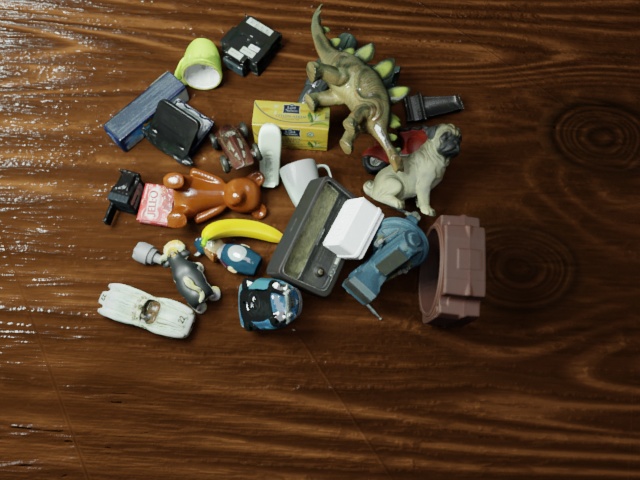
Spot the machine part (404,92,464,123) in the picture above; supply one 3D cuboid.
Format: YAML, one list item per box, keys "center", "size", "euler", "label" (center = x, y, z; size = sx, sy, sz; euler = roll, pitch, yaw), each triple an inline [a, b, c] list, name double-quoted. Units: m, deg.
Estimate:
- center: [0.269, -0.316, 1.269]
  size: [0.139, 0.039, 0.084]
  euler: [-5, 67, -1]
  label: "machine part"

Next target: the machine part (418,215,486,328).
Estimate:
- center: [0.254, 0.064, 1.058]
  size: [0.087, 0.201, 0.201]
  euler: [5, 73, 0]
  label: "machine part"

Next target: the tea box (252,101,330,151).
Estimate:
- center: [-0.063, -0.256, 1.211]
  size: [0.170, 0.098, 0.068]
  euler: [4, 71, 2]
  label: "tea box"

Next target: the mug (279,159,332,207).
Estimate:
- center: [-0.025, -0.117, 1.181]
  size: [0.109, 0.081, 0.107]
  euler: [-14, 85, -15]
  label: "mug"

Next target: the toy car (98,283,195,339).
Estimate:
- center: [-0.354, 0.145, 1.095]
  size: [0.202, 0.056, 0.073]
  euler: [17, 73, 4]
  label: "toy car"

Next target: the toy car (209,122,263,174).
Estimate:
- center: [-0.186, -0.206, 1.166]
  size: [0.089, 0.053, 0.202]
  euler: [-19, 34, -9]
  label: "toy car"

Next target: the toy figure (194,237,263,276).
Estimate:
- center: [-0.198, 0.026, 1.139]
  size: [0.155, 0.057, 0.064]
  euler: [23, 35, 8]
  label: "toy figure"

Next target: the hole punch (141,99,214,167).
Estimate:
- center: [-0.316, -0.249, 1.213]
  size: [0.142, 0.092, 0.115]
  euler: [33, 114, -1]
  label: "hole punch"

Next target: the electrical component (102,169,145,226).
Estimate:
- center: [-0.423, -0.085, 1.159]
  size: [0.048, 0.074, 0.119]
  euler: [14, 68, 4]
  label: "electrical component"

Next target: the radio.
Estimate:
- center: [-0.002, -0.003, 1.110]
  size: [0.131, 0.073, 0.229]
  euler: [32, 76, -25]
  label: "radio"

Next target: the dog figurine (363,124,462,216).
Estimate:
- center: [0.196, -0.163, 1.134]
  size: [0.172, 0.121, 0.190]
  euler: [10, 105, -13]
  label: "dog figurine"

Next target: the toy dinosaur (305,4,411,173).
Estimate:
- center: [0.066, -0.337, 1.153]
  size: [0.198, 0.105, 0.471]
  euler: [-22, 71, -24]
  label: "toy dinosaur"

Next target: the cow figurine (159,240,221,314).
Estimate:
- center: [-0.278, 0.066, 1.102]
  size: [0.068, 0.098, 0.167]
  euler: [-37, 77, -5]
  label: "cow figurine"

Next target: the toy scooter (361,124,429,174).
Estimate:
- center: [0.183, -0.222, 1.213]
  size: [0.184, 0.075, 0.135]
  euler: [-4, 81, 0]
  label: "toy scooter"

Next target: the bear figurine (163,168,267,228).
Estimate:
- center: [-0.216, -0.089, 1.143]
  size: [0.196, 0.132, 0.120]
  euler: [2, 102, 3]
  label: "bear figurine"

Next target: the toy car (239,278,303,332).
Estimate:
- center: [-0.089, 0.125, 1.078]
  size: [0.103, 0.162, 0.109]
  euler: [1, 81, -44]
  label: "toy car"

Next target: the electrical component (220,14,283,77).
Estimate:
- center: [-0.172, -0.463, 1.296]
  size: [0.115, 0.058, 0.134]
  euler: [34, 75, 11]
  label: "electrical component"

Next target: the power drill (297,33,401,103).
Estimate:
- center: [0.076, -0.369, 1.267]
  size: [0.207, 0.086, 0.232]
  euler: [17, 70, 12]
  label: "power drill"

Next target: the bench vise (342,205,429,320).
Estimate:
- center: [0.146, 0.024, 1.104]
  size: [0.129, 0.223, 0.241]
  euler: [34, 44, 4]
  label: "bench vise"

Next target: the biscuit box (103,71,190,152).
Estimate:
- center: [-0.397, -0.294, 1.235]
  size: [0.063, 0.059, 0.202]
  euler: [43, 76, 10]
  label: "biscuit box"
